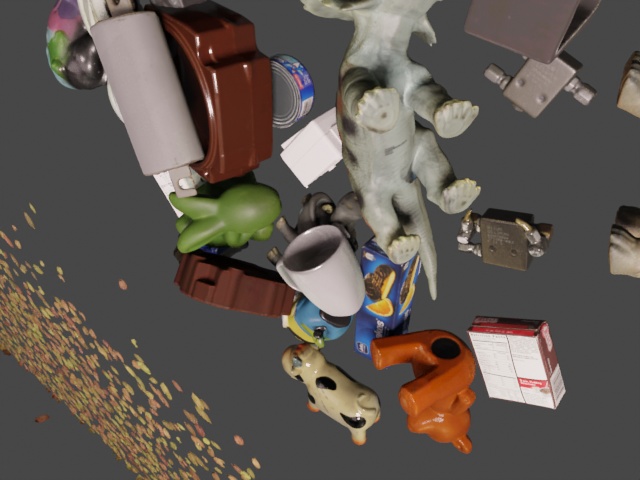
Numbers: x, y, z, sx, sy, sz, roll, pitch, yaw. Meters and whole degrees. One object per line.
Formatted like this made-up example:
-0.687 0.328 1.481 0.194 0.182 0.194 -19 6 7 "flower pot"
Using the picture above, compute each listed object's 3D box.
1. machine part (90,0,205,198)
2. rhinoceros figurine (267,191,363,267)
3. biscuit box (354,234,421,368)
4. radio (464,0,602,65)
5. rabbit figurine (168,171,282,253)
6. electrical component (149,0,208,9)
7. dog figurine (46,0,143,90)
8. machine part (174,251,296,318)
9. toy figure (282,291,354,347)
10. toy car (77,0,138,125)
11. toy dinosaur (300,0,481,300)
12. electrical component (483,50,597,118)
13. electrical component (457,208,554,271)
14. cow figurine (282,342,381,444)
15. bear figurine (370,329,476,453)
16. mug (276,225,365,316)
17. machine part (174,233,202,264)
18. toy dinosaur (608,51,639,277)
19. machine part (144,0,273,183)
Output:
-0.194 -0.164 0.613 0.079 0.079 0.243 0 113 42 "machine part"
-0.002 -0.002 0.742 0.112 0.073 0.190 44 140 8 "rhinoceros figurine"
0.090 0.083 0.735 0.063 0.059 0.202 24 134 27 "biscuit box"
0.181 -0.246 0.346 0.073 0.131 0.229 32 136 19 "radio"
-0.126 -0.047 0.738 0.170 0.159 0.121 -6 96 59 "rabbit figurine"
-0.152 -0.320 0.586 0.058 0.134 0.114 17 132 33 "electrical component"
-0.314 -0.331 0.698 0.109 0.191 0.219 20 148 38 "dog figurine"
-0.121 0.060 0.779 0.180 0.179 0.056 17 91 32 "machine part"
-0.002 0.115 0.800 0.089 0.082 0.180 60 154 -3 "toy figure"
-0.246 -0.226 0.667 0.074 0.056 0.201 20 127 50 "toy car"
0.070 -0.113 0.560 0.404 0.131 0.192 83 170 -48 "toy dinosaur"
0.200 -0.144 0.491 0.094 0.021 0.063 40 139 9 "electrical component"
0.197 -0.002 0.585 0.102 0.045 0.078 18 129 31 "electrical component"
0.014 0.244 0.909 0.195 0.085 0.127 32 143 23 "cow figurine"
0.145 0.214 0.731 0.120 0.132 0.195 -124 25 -47 "bear figurine"
0.003 0.049 0.675 0.110 0.081 0.107 -13 127 29 "mug"
-0.221 0.016 0.931 0.084 0.039 0.139 63 180 -9 "machine part"
0.336 -0.008 0.416 0.199 0.105 0.470 6 128 35 "toy dinosaur"
-0.150 -0.190 0.685 0.202 0.087 0.200 38 140 35 "machine part"
